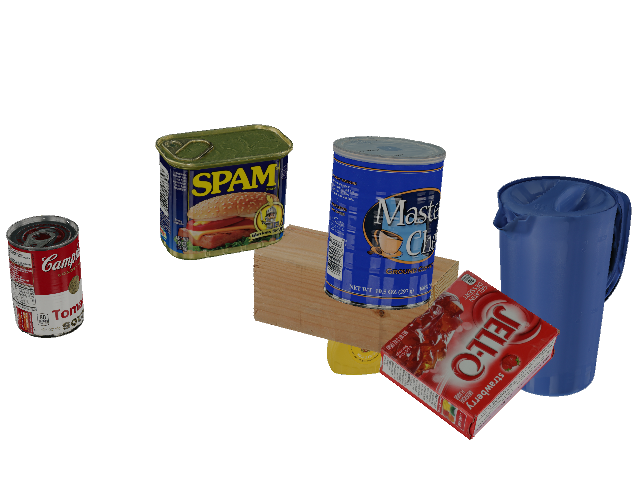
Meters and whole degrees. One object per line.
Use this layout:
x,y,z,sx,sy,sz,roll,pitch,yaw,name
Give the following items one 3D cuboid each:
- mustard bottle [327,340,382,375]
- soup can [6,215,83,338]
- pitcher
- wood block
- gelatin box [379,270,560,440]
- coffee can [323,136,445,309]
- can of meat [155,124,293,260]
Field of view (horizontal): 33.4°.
0.058,0.086,1.441,0.096,0.192,0.058,-4,22,-9,mustard bottle
-0.268,0.036,1.045,0.068,0.102,0.068,2,27,-1,soup can
0.280,0.052,1.248,0.149,0.243,0.144,4,24,15,pitcher
0.037,0.056,1.173,0.206,0.091,0.090,13,26,24,wood block
0.092,0.068,0.658,0.073,0.030,0.089,35,58,28,gelatin box
0.058,-0.018,0.985,0.103,0.140,0.103,4,15,-1,coffee can
-0.075,-0.037,0.828,0.102,0.084,0.057,-10,31,-24,can of meat
